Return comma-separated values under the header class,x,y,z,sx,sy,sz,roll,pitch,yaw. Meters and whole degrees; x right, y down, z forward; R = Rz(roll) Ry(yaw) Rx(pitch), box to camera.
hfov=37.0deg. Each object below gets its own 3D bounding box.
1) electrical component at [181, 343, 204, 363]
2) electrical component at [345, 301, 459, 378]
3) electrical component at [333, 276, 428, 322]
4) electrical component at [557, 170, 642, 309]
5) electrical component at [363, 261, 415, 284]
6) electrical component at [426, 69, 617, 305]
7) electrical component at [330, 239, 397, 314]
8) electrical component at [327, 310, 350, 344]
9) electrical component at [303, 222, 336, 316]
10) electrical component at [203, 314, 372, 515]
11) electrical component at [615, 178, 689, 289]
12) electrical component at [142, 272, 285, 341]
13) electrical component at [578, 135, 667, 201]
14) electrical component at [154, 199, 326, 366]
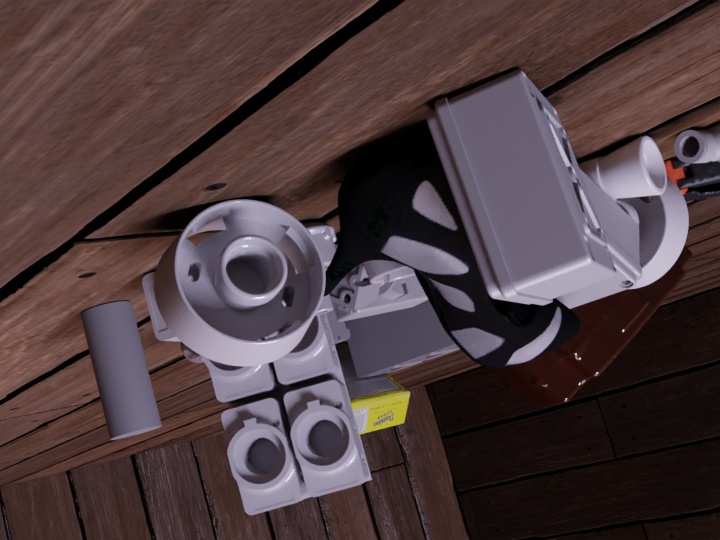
class,x,y,z,sx,sy,sz,roll,pitch,yaw
electrical component,-0.161,0.076,1.072,0.035,0.035,0.061,-14,173,-11
electrical component,0.058,0.045,1.081,0.150,0.089,0.062,-24,168,40
electrical component,0.026,0.008,0.943,0.083,0.047,0.076,-10,169,-32
electrical component,0.131,-0.021,0.782,0.109,0.056,0.109,-23,134,38
electrical component,0.025,-0.020,0.779,0.055,0.047,0.055,-15,171,-3
electrical component,0.090,-0.040,0.582,0.056,0.108,0.109,-22,169,17
electrical component,0.000,0.000,0.835,0.048,0.066,0.055,22,-159,29
electrical component,-0.063,0.056,1.067,0.056,0.050,0.089,-23,168,37
electrical component,-0.035,0.000,0.749,0.048,0.062,0.048,-15,171,-3
electrical component,-0.068,0.105,0.926,0.105,0.186,0.060,-16,171,3
electrical component,0.211,-0.035,0.859,0.099,0.099,0.064,-22,162,33
electrical component,-0.103,0.016,0.765,0.089,0.050,0.056,-18,170,14
electrical component,0.185,-0.068,0.786,0.065,0.044,0.044,-16,172,35
electrical component,-0.071,0.008,0.642,0.099,0.099,0.064,-12,164,-24
